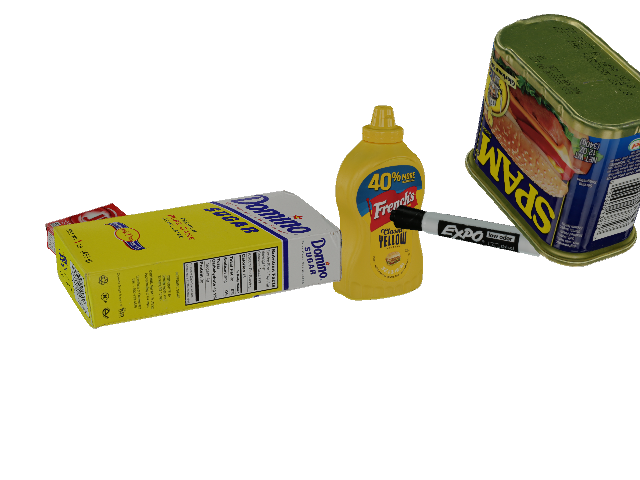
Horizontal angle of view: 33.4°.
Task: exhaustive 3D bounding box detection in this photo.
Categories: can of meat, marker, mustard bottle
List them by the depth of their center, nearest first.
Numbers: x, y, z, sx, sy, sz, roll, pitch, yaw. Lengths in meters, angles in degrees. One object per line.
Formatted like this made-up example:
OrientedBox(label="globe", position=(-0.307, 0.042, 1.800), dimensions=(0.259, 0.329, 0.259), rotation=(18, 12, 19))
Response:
OrientedBox(label="can of meat", position=(0.121, -0.052, 0.535), dimensions=(0.057, 0.084, 0.102), rotation=(-16, 46, -20))
OrientedBox(label="marker", position=(0.110, -0.009, 0.815), dimensions=(0.121, 0.020, 0.020), rotation=(12, 5, 24))
OrientedBox(label="mustard bottle", position=(0.061, -0.040, 1.075), dimensions=(0.096, 0.192, 0.058), rotation=(-8, 18, -28))

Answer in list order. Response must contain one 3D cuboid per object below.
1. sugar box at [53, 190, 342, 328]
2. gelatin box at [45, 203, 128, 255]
OrientedBox(label="sugar box", position=(-0.083, 0.008, 0.725), dimensions=(0.176, 0.048, 0.093), rotation=(-13, 26, -22))
OrientedBox(label="gelatin box", position=(-0.198, 0.004, 0.979), dimensions=(0.073, 0.030, 0.089), rotation=(-21, 43, -37))
